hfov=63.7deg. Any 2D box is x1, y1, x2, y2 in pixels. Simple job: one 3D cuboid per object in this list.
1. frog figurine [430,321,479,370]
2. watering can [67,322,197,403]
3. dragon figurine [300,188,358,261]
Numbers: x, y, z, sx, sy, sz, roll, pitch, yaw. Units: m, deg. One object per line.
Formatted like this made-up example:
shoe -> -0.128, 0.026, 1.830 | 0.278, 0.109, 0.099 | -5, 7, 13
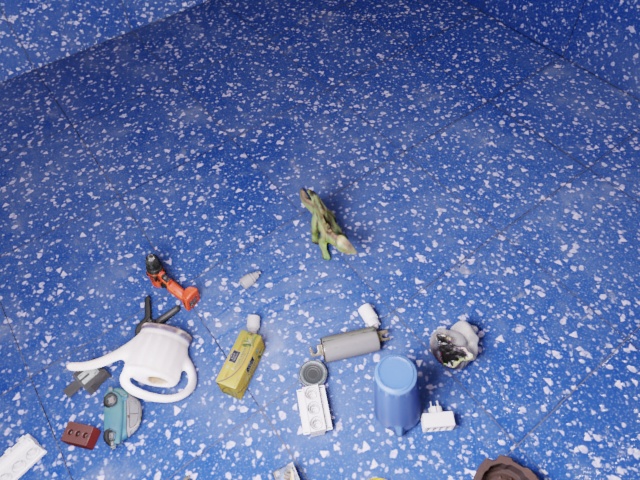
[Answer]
frog figurine -> 0.404, 0.305, 1.534 | 0.138, 0.121, 0.161 | 15, 20, 22
watering can -> -0.511, 0.334, 1.479 | 0.346, 0.102, 0.230 | 22, 45, -13
dragon figurine -> 0.005, -0.088, 1.741 | 0.123, 0.237, 0.417 | -28, 59, -11
